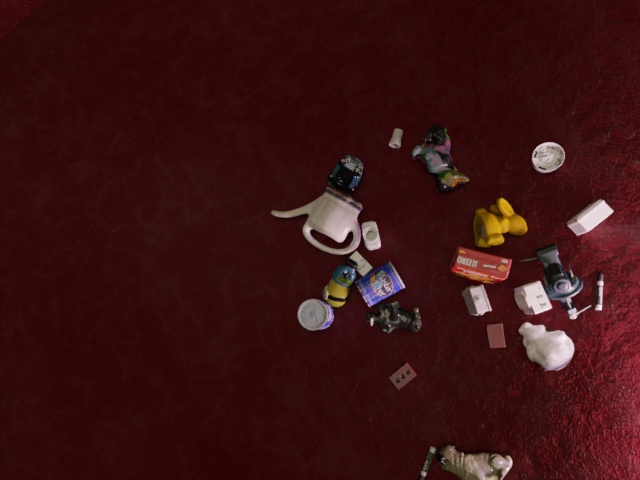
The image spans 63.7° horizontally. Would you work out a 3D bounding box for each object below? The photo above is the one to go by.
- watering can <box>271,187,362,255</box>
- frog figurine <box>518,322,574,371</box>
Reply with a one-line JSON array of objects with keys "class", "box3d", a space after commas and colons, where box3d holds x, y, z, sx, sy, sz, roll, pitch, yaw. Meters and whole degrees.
[{"class": "watering can", "box3d": [0.006, -0.093, 1.853, 0.350, 0.103, 0.225, 30, 87, 17]}, {"class": "frog figurine", "box3d": [0.715, 0.328, 1.636, 0.136, 0.124, 0.160, -38, 87, 21]}]
